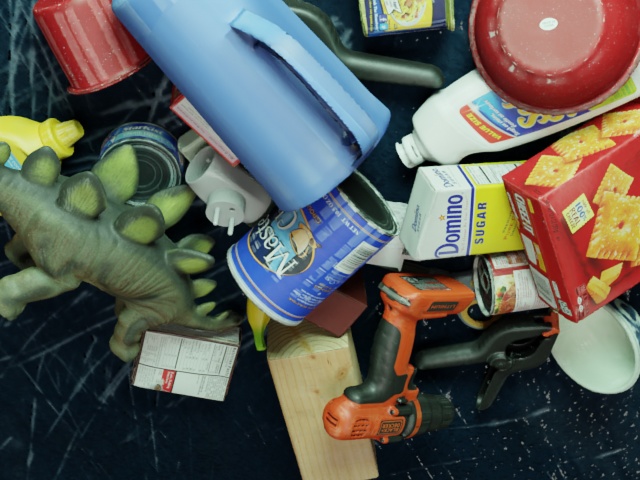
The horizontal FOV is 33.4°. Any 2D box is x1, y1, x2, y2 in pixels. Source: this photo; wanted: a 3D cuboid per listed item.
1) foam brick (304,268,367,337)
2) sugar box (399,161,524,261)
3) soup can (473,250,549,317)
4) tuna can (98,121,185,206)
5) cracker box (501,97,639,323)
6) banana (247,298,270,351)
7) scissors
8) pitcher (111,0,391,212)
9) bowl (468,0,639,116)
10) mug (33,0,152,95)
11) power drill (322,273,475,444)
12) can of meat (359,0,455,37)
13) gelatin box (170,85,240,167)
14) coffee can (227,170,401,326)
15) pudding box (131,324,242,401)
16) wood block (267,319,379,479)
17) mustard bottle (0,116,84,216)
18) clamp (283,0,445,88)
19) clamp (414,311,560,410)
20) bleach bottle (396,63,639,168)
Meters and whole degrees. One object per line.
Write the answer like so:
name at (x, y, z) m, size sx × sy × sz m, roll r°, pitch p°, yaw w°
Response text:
foam brick at (0.013, 0.054, 1.140) m, size 0.053 × 0.078 × 0.051 m, roll 29°, pitch 117°, yaw -21°
sugar box at (0.174, -0.032, 1.071) m, size 0.176 × 0.048 × 0.093 m, roll -8°, pitch 133°, yaw -23°
soup can at (0.220, 0.041, 1.131) m, size 0.102 × 0.068 × 0.068 m, roll -7°, pitch 125°, yaw -8°
tuna can at (-0.179, -0.074, 1.070) m, size 0.086 × 0.034 × 0.086 m, roll -1°, pitch 125°, yaw -2°
cracker box at (0.298, -0.041, 1.040) m, size 0.213 × 0.072 × 0.164 m, roll -31°, pitch 124°, yaw -10°
banana at (-0.024, 0.023, 1.128) m, size 0.198 × 0.070 × 0.037 m, roll -54°, pitch 156°, yaw 18°
scissors at (0.130, 0.057, 1.184) m, size 0.201 × 0.016 × 0.096 m, roll 4°, pitch 125°, yaw -4°
pitcher at (-0.056, -0.150, 0.917) m, size 0.149 × 0.145 × 0.242 m, roll -32°, pitch 113°, yaw 29°
bowl at (0.205, -0.190, 0.940) m, size 0.162 × 0.055 × 0.162 m, roll 2°, pitch 97°, yaw 19°
mug at (-0.193, -0.194, 0.957) m, size 0.117 × 0.093 × 0.081 m, roll -27°, pitch 118°, yaw -3°
power drill at (0.101, 0.131, 1.148) m, size 0.184 × 0.057 × 0.188 m, roll 3°, pitch 110°, yaw -42°
can of meat at (0.074, -0.234, 0.953) m, size 0.084 × 0.057 × 0.102 m, roll -6°, pitch 125°, yaw 4°
gelatin box at (-0.100, -0.123, 1.014) m, size 0.030 × 0.073 × 0.089 m, roll -37°, pitch 119°, yaw 21°
coffee can at (-0.007, 0.001, 1.040) m, size 0.102 × 0.103 × 0.140 m, roll 39°, pitch 110°, yaw -25°
pudding box at (-0.152, 0.133, 1.214) m, size 0.113 × 0.039 × 0.090 m, roll 11°, pitch 123°, yaw -12°
wood block at (0.004, 0.177, 1.219) m, size 0.090 × 0.091 × 0.206 m, roll -10°, pitch 125°, yaw 5°
mustard bottle at (-0.316, -0.070, 1.053) m, size 0.192 × 0.058 × 0.096 m, roll -25°, pitch 124°, yaw 15°
clamp at (-0.010, -0.154, 1.018) m, size 0.209 × 0.036 × 0.165 m, roll 32°, pitch 119°, yaw -19°
clamp at (0.193, 0.127, 1.211) m, size 0.120 × 0.039 × 0.172 m, roll 24°, pitch 129°, yaw -24°
bleach bottle at (0.192, -0.132, 1.026) m, size 0.251 × 0.068 × 0.102 m, roll -27°, pitch 119°, yaw 19°
